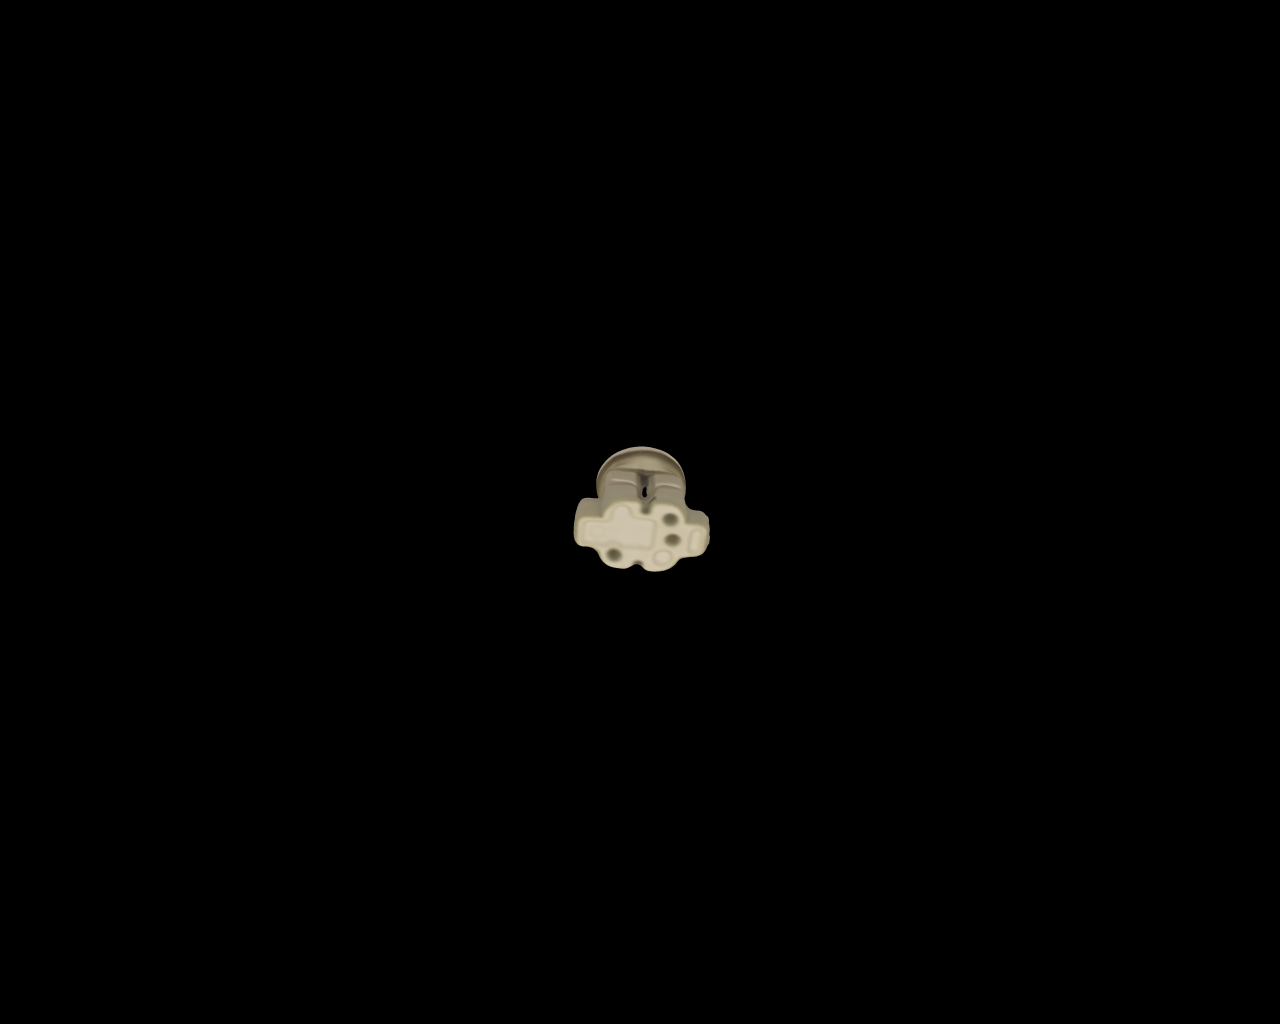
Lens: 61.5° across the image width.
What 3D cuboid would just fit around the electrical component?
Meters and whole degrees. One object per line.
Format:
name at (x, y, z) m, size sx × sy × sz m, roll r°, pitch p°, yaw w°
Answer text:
electrical component at (0.001, -0.003, 0.650) m, size 0.078 × 0.057 × 0.057 m, roll 5°, pitch 37°, yaw -4°
